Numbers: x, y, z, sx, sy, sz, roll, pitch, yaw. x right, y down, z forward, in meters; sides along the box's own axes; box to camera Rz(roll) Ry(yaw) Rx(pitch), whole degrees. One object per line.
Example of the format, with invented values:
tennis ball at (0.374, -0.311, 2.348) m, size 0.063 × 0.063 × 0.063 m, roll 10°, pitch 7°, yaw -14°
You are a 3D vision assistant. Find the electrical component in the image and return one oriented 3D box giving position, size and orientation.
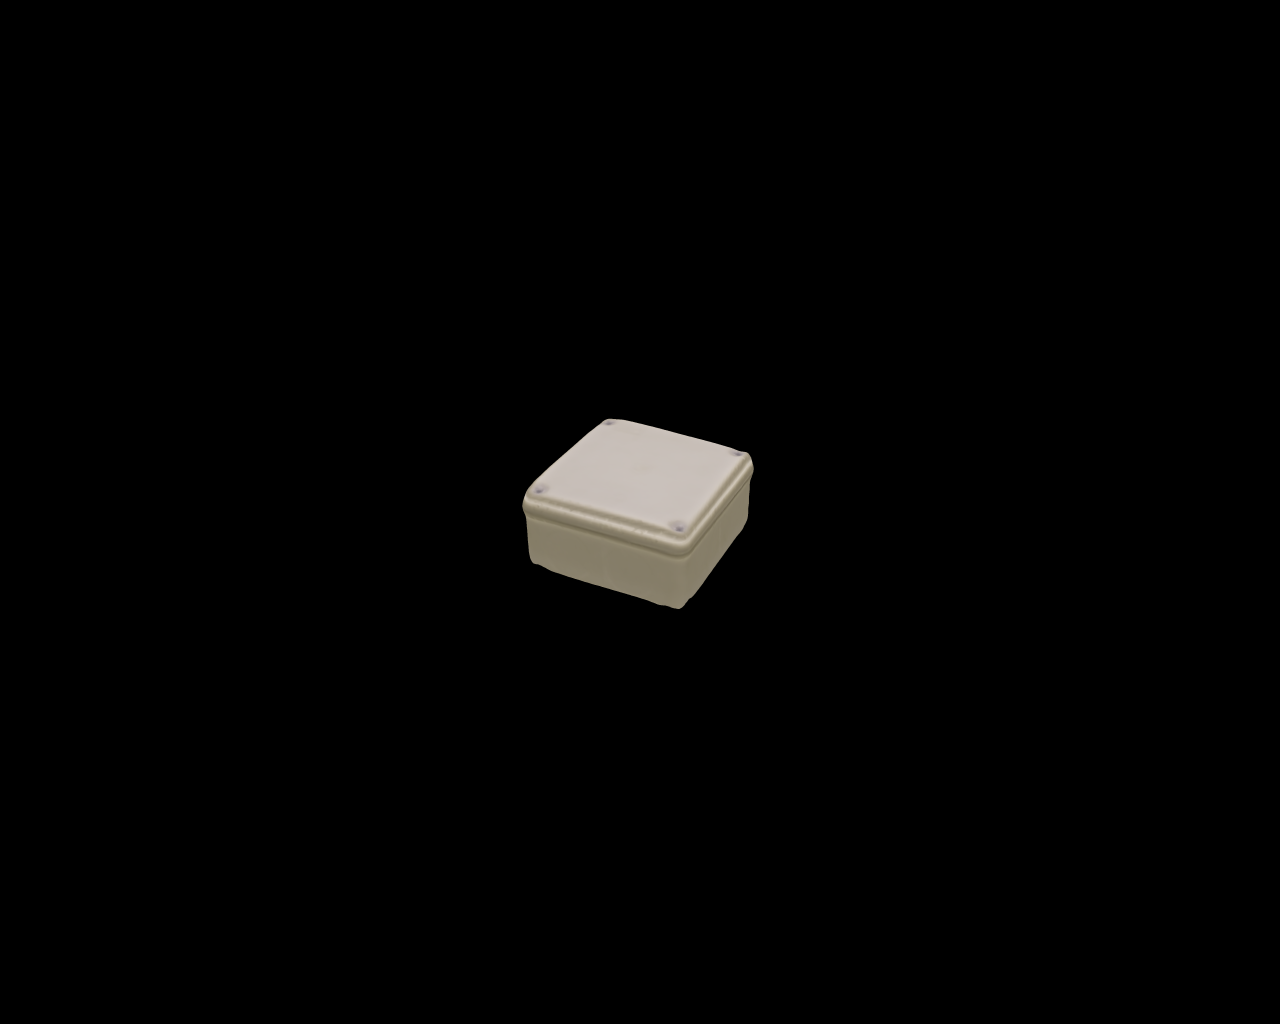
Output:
electrical component at (0.001, -0.003, 0.650) m, size 0.109 × 0.056 × 0.109 m, roll 16°, pitch 37°, yaw 22°
